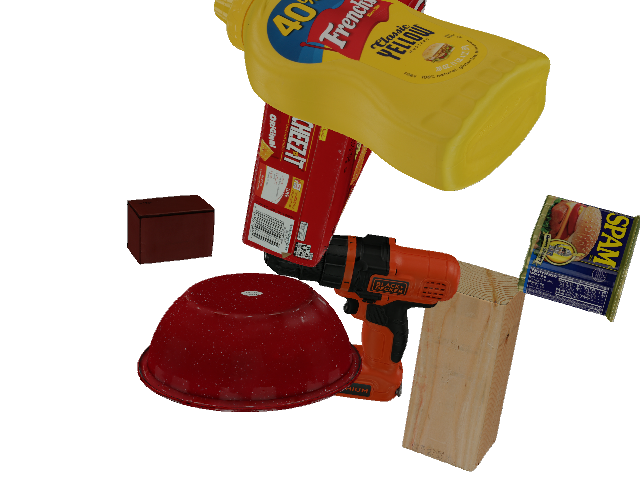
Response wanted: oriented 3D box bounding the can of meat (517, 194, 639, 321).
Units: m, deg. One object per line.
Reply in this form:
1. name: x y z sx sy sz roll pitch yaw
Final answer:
1. can of meat: 0.223 0.012 0.917 0.084 0.057 0.102 16 45 16

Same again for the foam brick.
1. foam brick: -0.151 -0.012 1.074 0.078 0.051 0.053 -6 21 -23

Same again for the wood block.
1. wood block: 0.162 0.140 1.205 0.090 0.206 0.090 16 22 23

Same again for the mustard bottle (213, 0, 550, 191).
1. mustard bottle: 0.018 -0.097 0.569 0.192 0.058 0.096 29 53 29

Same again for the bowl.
1. bowl: -0.050 0.063 0.758 0.162 0.055 0.162 1 17 0

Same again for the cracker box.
1. cracker box: 0.016 -0.108 0.841 0.072 0.213 0.164 21 -41 7

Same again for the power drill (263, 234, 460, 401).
1. power drill: 0.028 0.073 1.037 0.184 0.188 0.057 9 43 -3
